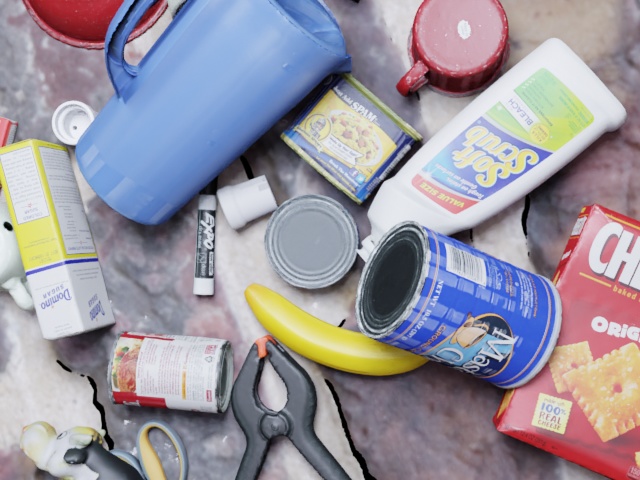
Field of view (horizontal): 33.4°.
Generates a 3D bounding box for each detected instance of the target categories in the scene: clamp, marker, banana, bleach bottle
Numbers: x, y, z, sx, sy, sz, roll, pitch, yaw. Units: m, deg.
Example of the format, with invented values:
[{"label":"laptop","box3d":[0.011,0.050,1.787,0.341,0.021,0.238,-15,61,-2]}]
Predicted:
[{"label":"clamp","box3d":[-0.047,0.176,0.977,0.120,0.039,0.171,-19,84,0]},{"label":"marker","box3d":[-0.106,-0.010,0.993,0.020,0.020,0.121,2,90,6]},{"label":"banana","box3d":[0.024,0.086,0.972,0.198,0.037,0.069,7,72,5]},{"label":"bleach bottle","box3d":[0.139,-0.058,0.936,0.251,0.068,0.102,-42,87,3]}]

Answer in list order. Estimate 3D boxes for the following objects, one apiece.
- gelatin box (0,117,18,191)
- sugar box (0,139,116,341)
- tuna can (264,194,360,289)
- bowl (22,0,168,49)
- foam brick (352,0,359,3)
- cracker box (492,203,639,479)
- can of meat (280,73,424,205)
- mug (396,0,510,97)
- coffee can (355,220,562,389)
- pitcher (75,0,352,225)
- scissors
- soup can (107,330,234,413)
[{"label":"gelatin box","box3d":[-0.341,-0.089,1.014,0.089,0.030,0.073,15,92,3]},{"label":"sugar box","box3d":[-0.240,0.001,0.971,0.048,0.093,0.176,-13,88,7]},{"label":"tuna can","box3d":[-0.006,0.001,0.974,0.086,0.033,0.086,0,90,6]},{"label":"bowl","box3d":[-0.214,-0.262,0.987,0.162,0.055,0.162,0,90,6]},{"label":"foam brick","box3d":[0.028,-0.263,0.961,0.053,0.051,0.078,27,93,5]},{"label":"cracker box","box3d":[0.266,0.097,0.924,0.164,0.072,0.214,23,92,5]},{"label":"can of meat","box3d":[0.027,-0.093,0.959,0.102,0.057,0.084,41,96,5]},{"label":"mug","box3d":[0.113,-0.169,0.936,0.117,0.081,0.093,-39,86,5]},{"label":"coffee can","box3d":[0.115,0.055,0.892,0.140,0.103,0.103,22,93,-24]},{"label":"pitcher","box3d":[-0.106,-0.131,0.909,0.243,0.144,0.149,-43,82,21]},{"label":"scissors","box3d":[-0.149,0.270,1.000,0.096,0.016,0.202,-13,88,8]},{"label":"soup can","box3d":[-0.134,0.120,0.972,0.102,0.068,0.068,4,90,6]}]
